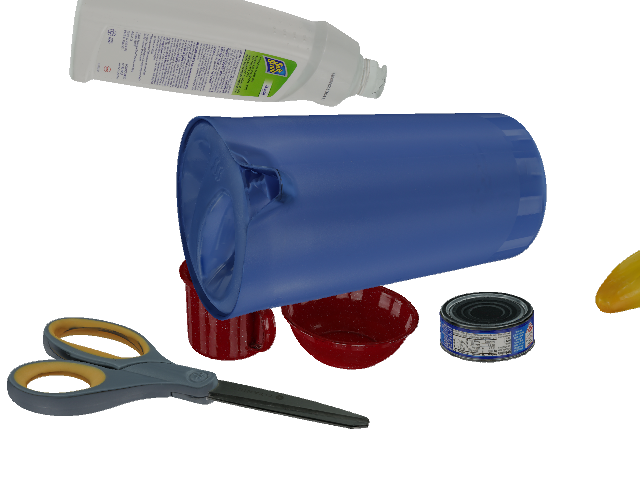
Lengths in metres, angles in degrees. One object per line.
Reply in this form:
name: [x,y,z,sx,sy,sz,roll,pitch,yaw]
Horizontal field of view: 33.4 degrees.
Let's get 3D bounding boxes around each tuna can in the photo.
tuna can: [0.151,0.077,0.967,0.086,0.034,0.086,-4,19,1]

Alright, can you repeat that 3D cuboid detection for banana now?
banana: [0.283,0.017,0.739,0.198,0.037,0.069,-3,34,0]

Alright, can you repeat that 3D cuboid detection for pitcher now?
pitcher: [0.025,-0.025,0.747,0.242,0.145,0.149,-7,34,-24]

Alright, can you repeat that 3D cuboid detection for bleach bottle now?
bleach bottle: [-0.072,-0.152,0.869,0.250,0.068,0.103,11,-29,-11]

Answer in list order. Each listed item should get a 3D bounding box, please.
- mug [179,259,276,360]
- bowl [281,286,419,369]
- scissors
mug: [-0.081,0.067,1.030,0.093,0.081,0.117,-21,35,-36]
bowl: [0.033,0.105,1.254,0.162,0.055,0.162,4,24,-2]
scissors: [-0.084,0.085,0.576,0.202,0.016,0.096,17,29,29]
